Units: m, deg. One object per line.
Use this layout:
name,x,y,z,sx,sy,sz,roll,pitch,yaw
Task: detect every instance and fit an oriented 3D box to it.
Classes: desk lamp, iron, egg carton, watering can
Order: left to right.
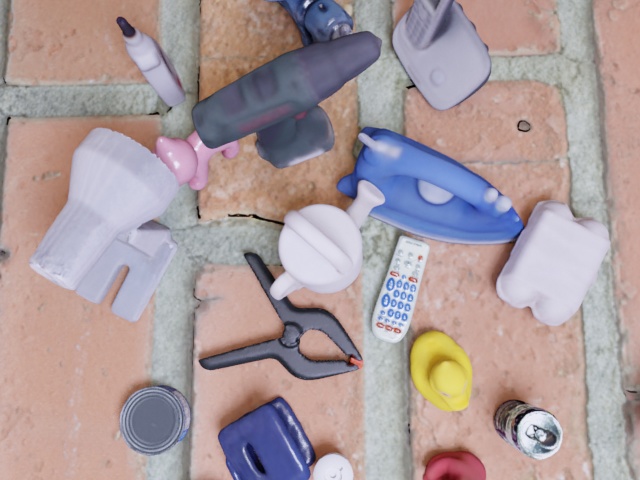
desk lamp,-0.250,-0.010,0.697,0.118,0.213,0.203,25,83,7
watering can,0.005,0.001,0.689,0.101,0.194,0.173,22,83,7
iron,0.154,-0.067,0.717,0.258,0.141,0.119,22,83,7
egg carton,0.297,0.029,0.730,0.107,0.069,0.150,27,84,7

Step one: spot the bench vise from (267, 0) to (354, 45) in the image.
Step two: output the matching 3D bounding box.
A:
bench vise,-0.018,-0.346,0.732,0.207,0.220,0.121,34,85,8

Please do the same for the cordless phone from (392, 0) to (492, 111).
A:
cordless phone,0.161,-0.263,0.725,0.094,0.185,0.147,-32,80,-2

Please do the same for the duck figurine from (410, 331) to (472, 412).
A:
duck figurine,0.154,0.164,0.709,0.077,0.086,0.104,-21,80,0

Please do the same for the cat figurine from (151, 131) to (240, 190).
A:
cat figurine,-0.175,-0.117,0.757,0.067,0.118,0.128,40,86,9

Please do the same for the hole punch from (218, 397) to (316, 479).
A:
hole punch,-0.068,0.264,0.705,0.101,0.091,0.108,-32,80,-2

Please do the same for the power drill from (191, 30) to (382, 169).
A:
power drill,-0.035,-0.164,0.710,0.229,0.208,0.075,-22,80,0

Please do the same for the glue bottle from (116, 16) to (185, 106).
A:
glue bottle,-0.226,-0.242,0.752,0.037,0.173,0.078,-28,80,-1

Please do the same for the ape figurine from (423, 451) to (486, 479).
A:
ape figurine,0.168,0.294,0.685,0.076,0.092,0.078,-29,80,-1
